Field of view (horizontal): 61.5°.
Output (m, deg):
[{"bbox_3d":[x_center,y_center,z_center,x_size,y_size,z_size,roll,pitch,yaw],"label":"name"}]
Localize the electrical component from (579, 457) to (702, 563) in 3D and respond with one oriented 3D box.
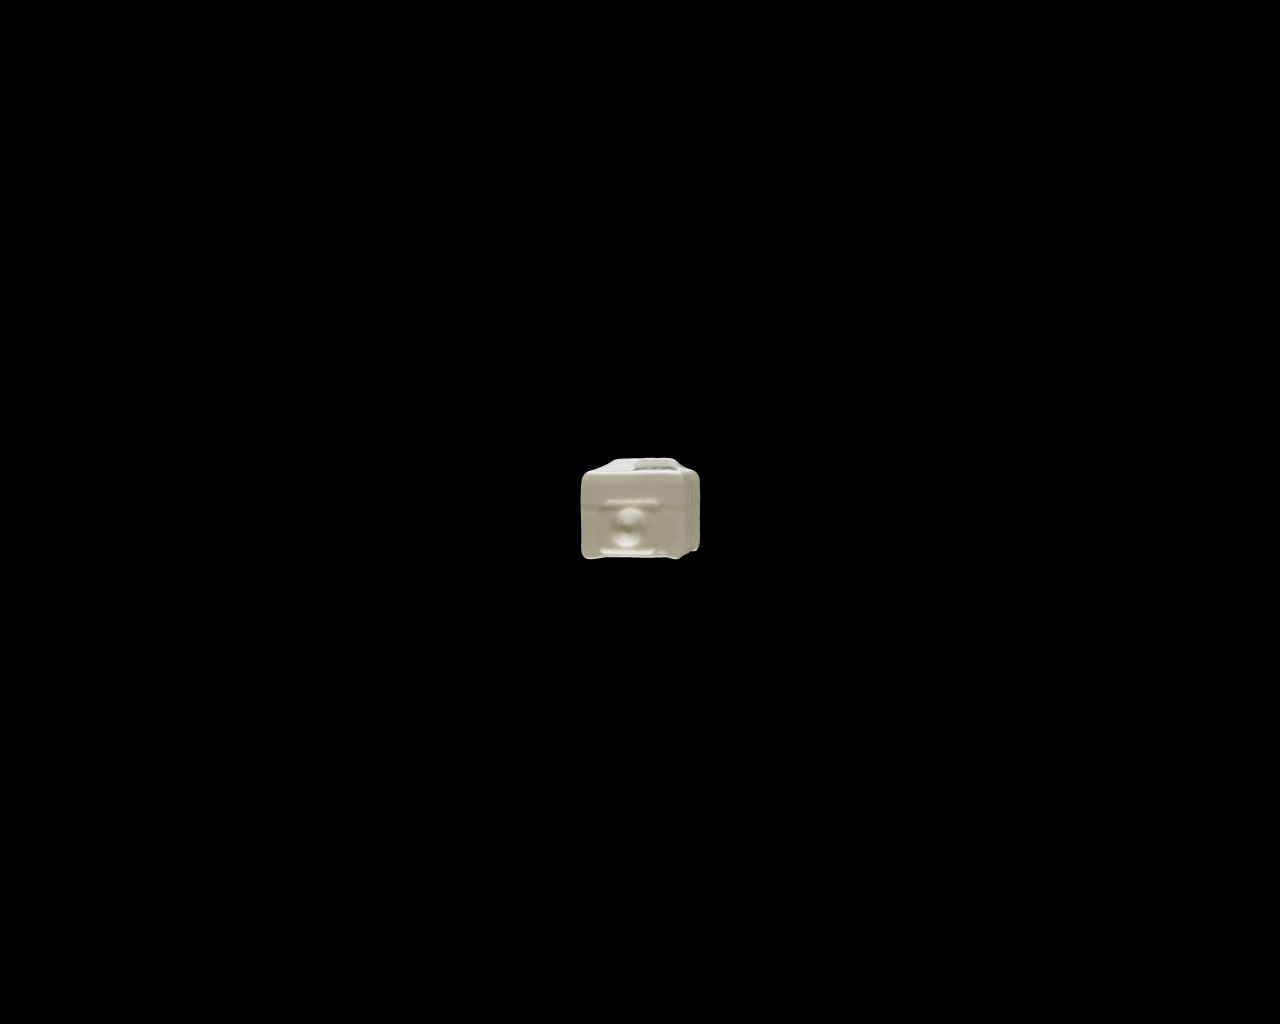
[{"bbox_3d":[0.001,-0.003,0.650,0.062,0.061,0.096,0,3,11],"label":"electrical component"}]
